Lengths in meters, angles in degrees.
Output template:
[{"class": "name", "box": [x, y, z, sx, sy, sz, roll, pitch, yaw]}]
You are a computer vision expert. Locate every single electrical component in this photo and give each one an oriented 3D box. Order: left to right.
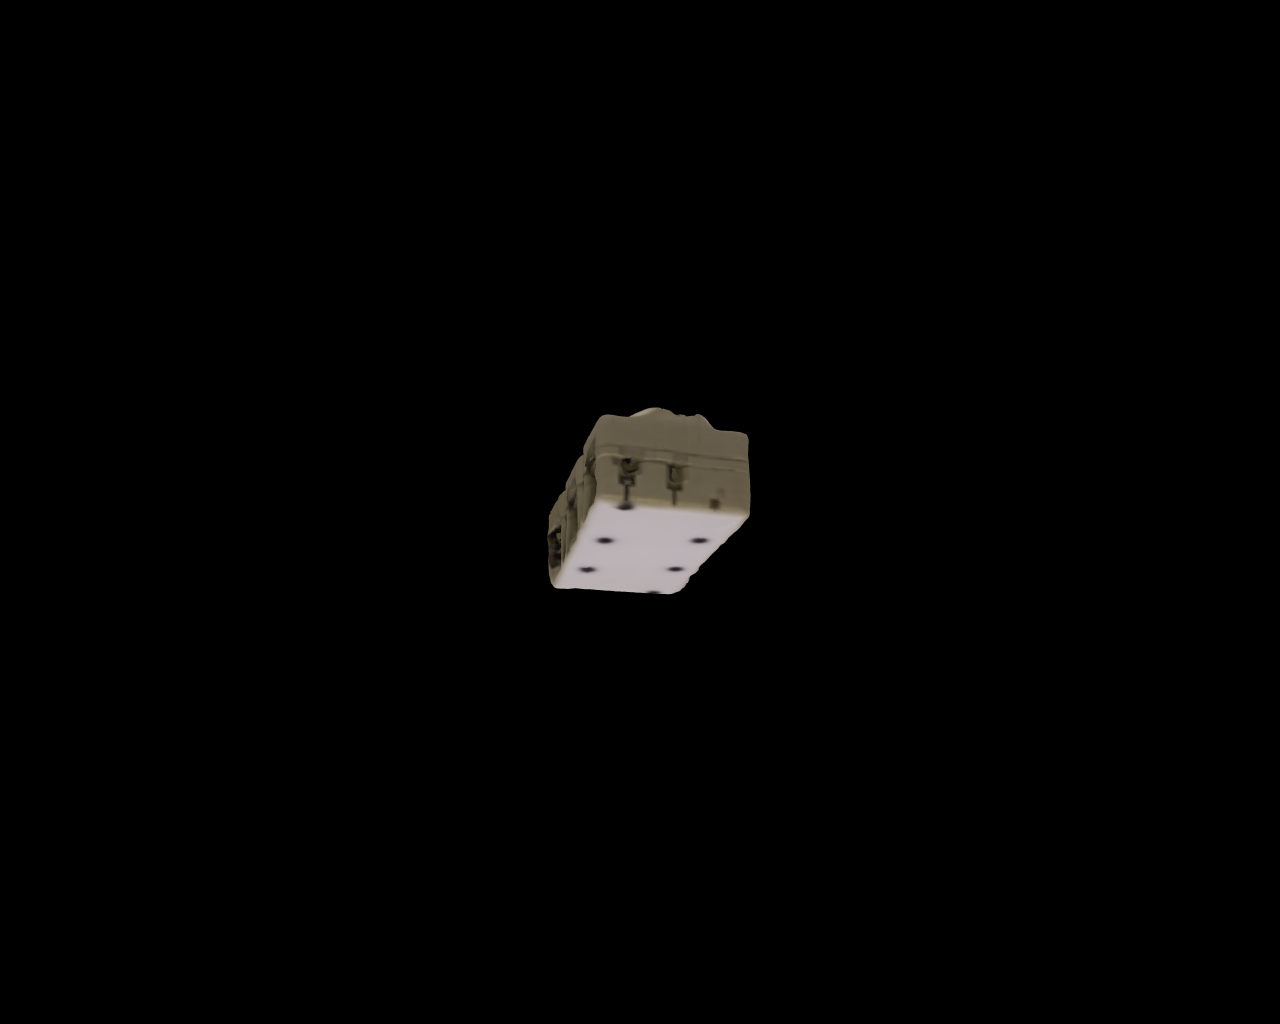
[{"class": "electrical component", "box": [0.001, -0.003, 0.650, 0.089, 0.062, 0.150, 6, -23, -14]}]
